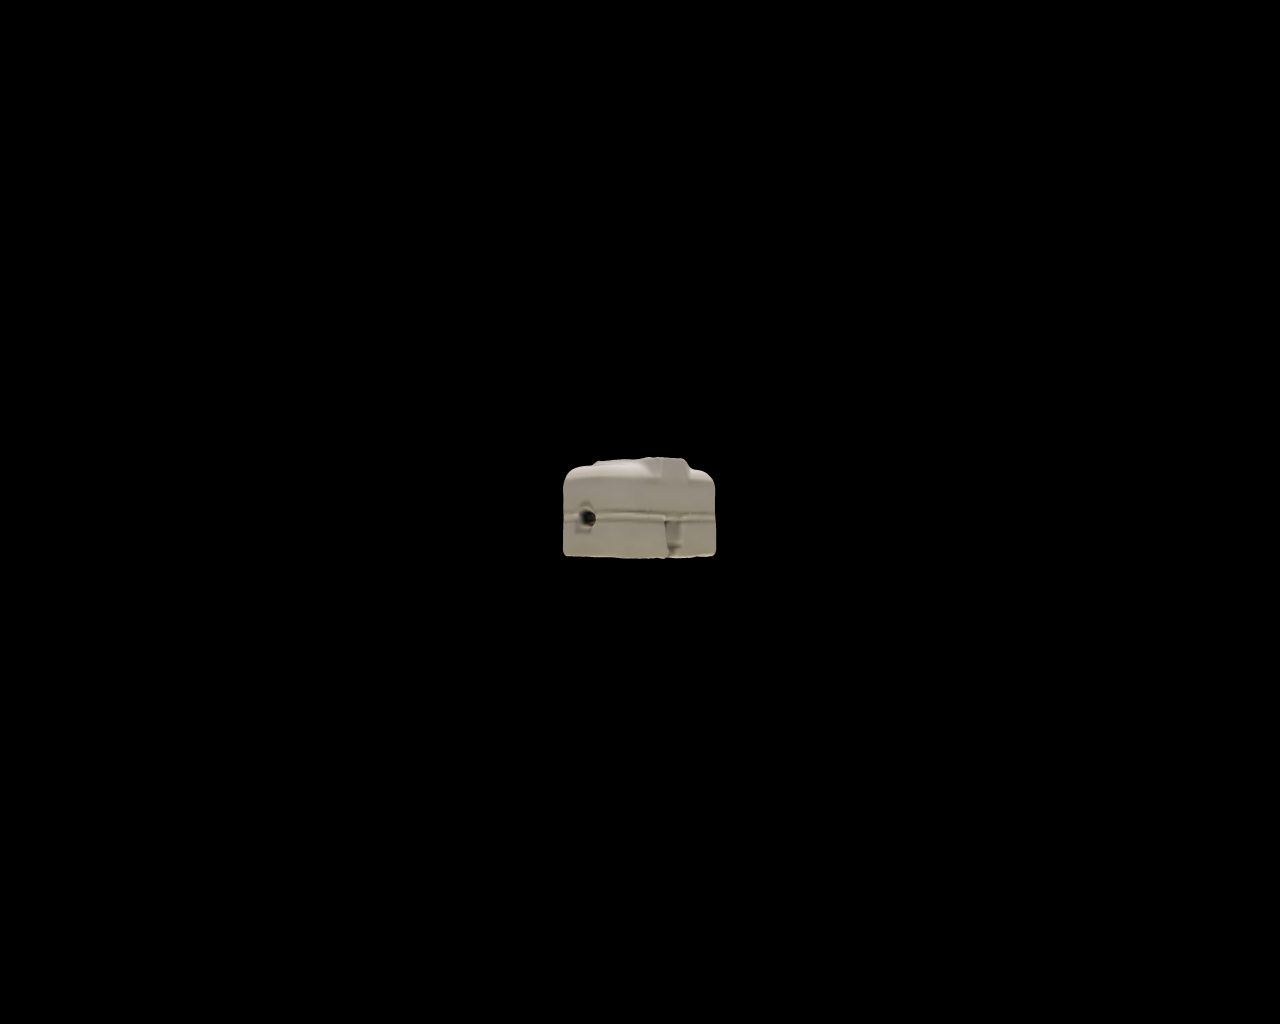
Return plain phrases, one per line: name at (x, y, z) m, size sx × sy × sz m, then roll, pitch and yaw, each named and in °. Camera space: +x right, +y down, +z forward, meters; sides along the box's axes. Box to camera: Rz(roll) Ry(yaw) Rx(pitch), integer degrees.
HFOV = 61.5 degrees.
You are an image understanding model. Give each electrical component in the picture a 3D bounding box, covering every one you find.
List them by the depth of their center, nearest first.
electrical component at (0.001, -0.003, 0.650) m, size 0.053 × 0.059 × 0.095 m, roll -2°, pitch -3°, yaw 43°
